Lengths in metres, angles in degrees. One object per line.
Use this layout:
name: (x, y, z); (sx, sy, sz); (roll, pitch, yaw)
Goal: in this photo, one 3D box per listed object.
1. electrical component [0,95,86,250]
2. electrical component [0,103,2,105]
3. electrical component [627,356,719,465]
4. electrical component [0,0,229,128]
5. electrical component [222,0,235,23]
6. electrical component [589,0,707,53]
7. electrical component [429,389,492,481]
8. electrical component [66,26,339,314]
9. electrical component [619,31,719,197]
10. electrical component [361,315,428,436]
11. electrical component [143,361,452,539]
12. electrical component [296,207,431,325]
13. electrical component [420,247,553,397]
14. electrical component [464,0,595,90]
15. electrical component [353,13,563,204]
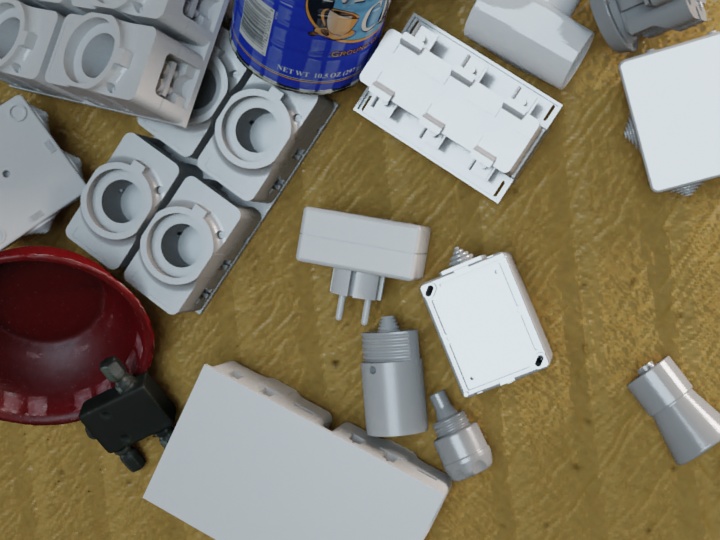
electrical component: (-0.257, -0.068, 0.779); (0.100, 0.048, 0.099); (-38, 104, -16)
electrical component: (-0.306, -0.088, 0.811); (0.079, 0.043, 0.077); (1, 92, -21)
electrical component: (0.208, 0.090, 0.711); (0.044, 0.044, 0.065); (-38, 78, 11)
electrical component: (-0.189, -0.172, 0.744); (0.186, 0.060, 0.105); (16, 87, 34)
electrical component: (-0.093, -0.211, 0.772); (0.044, 0.044, 0.065); (17, 100, 12)
electrical component: (0.185, -0.175, 0.696); (0.057, 0.078, 0.058); (-19, 88, 31)
electrical component: (0.066, 0.113, 0.746); (0.035, 0.035, 0.061); (-26, 83, 12)
electrical component: (-0.115, -0.073, 0.770); (0.105, 0.060, 0.186); (36, 98, 10)
electrical component: (0.222, -0.102, 0.699); (0.100, 0.048, 0.099); (-15, 88, 13)
electrical component: (0.023, 0.072, 0.750); (0.043, 0.043, 0.081); (-5, 90, 13)
electrical component: (-0.042, 0.152, 0.758); (0.186, 0.060, 0.105); (27, 97, 11)
electrical component: (0.000, 0.000, 0.752); (0.083, 0.047, 0.075); (10, 94, 12)
electrical component: (0.084, 0.029, 0.726); (0.062, 0.061, 0.096); (-23, 86, 12)
electrical component: (0.123, -0.174, 0.723); (0.077, 0.043, 0.079); (32, 97, 10)
electrical component: (0.063, -0.111, 0.727); (0.121, 0.063, 0.078); (34, 98, 10)
